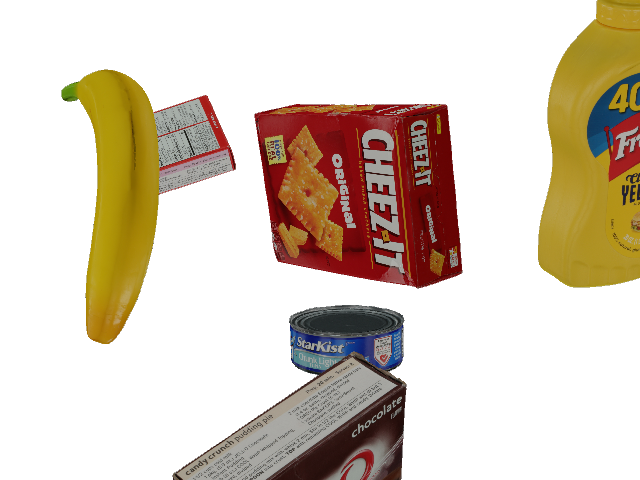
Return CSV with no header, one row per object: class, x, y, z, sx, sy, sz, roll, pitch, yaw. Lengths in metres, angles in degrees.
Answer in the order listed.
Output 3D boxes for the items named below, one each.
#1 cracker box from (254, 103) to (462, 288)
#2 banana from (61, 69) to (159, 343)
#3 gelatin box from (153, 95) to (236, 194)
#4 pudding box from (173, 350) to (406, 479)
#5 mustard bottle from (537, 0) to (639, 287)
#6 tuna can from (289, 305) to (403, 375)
cracker box,0.032,-0.050,1.052,0.071,0.164,0.214,-19,18,-38
banana,-0.121,-0.036,0.633,0.037,0.198,0.070,12,-42,-31
gelatin box,-0.123,-0.076,0.885,0.089,0.030,0.073,-20,47,-7
pudding box,-0.011,0.116,0.486,0.039,0.090,0.113,30,47,34
mustard bottle,0.180,-0.070,0.637,0.096,0.192,0.058,-13,29,-20
tuna can,0.019,0.074,0.795,0.086,0.034,0.086,-1,10,0
